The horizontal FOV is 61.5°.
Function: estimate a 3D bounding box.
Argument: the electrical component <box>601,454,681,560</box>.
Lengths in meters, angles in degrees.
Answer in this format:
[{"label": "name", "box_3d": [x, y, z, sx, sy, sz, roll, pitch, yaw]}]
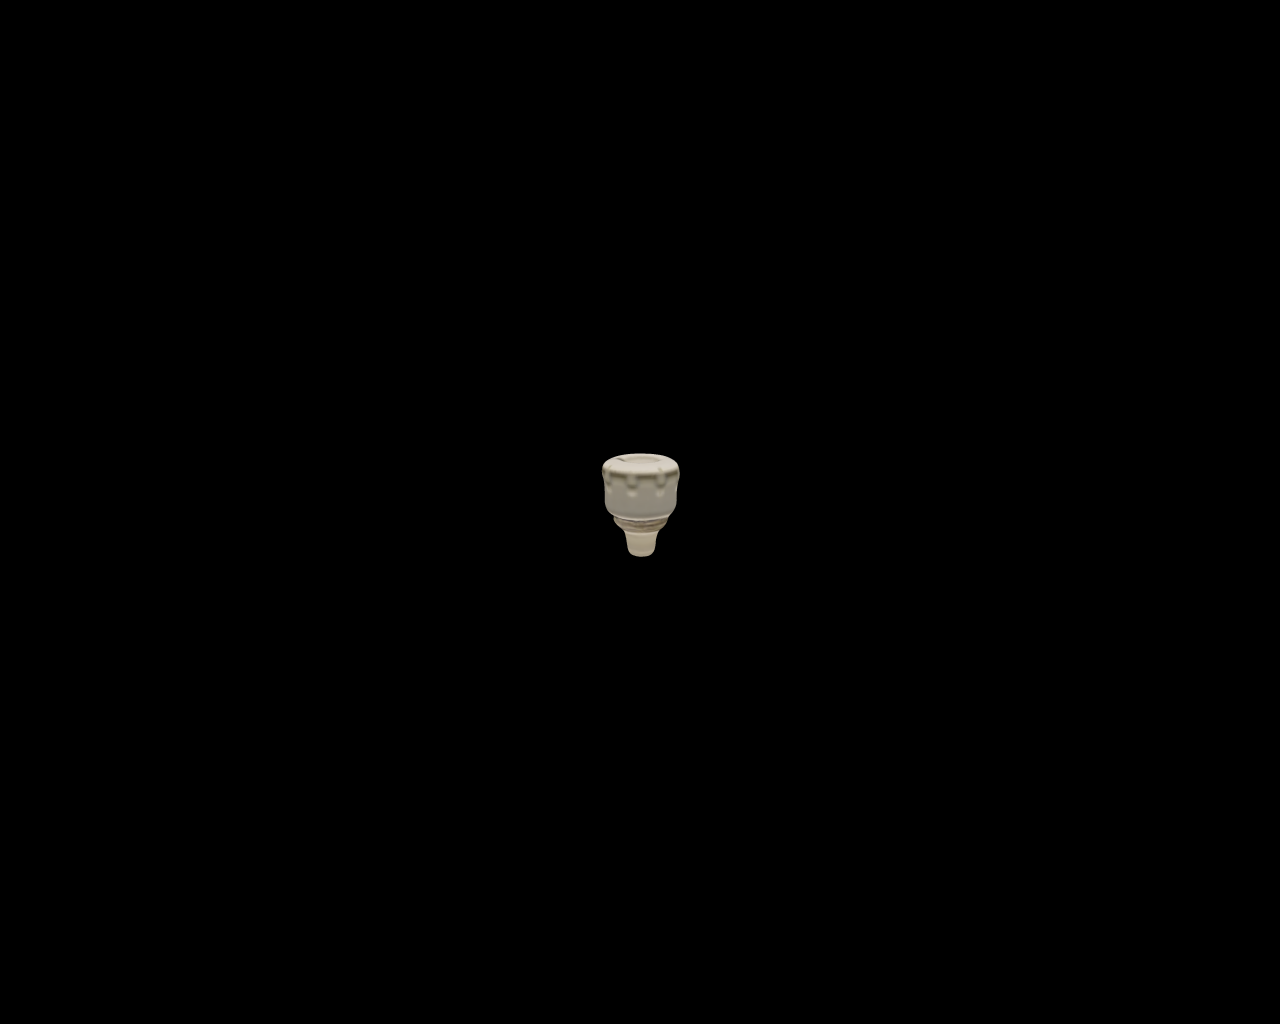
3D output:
[{"label": "electrical component", "box_3d": [0.001, -0.003, 0.650, 0.048, 0.062, 0.048, 0, 15, 0]}]
